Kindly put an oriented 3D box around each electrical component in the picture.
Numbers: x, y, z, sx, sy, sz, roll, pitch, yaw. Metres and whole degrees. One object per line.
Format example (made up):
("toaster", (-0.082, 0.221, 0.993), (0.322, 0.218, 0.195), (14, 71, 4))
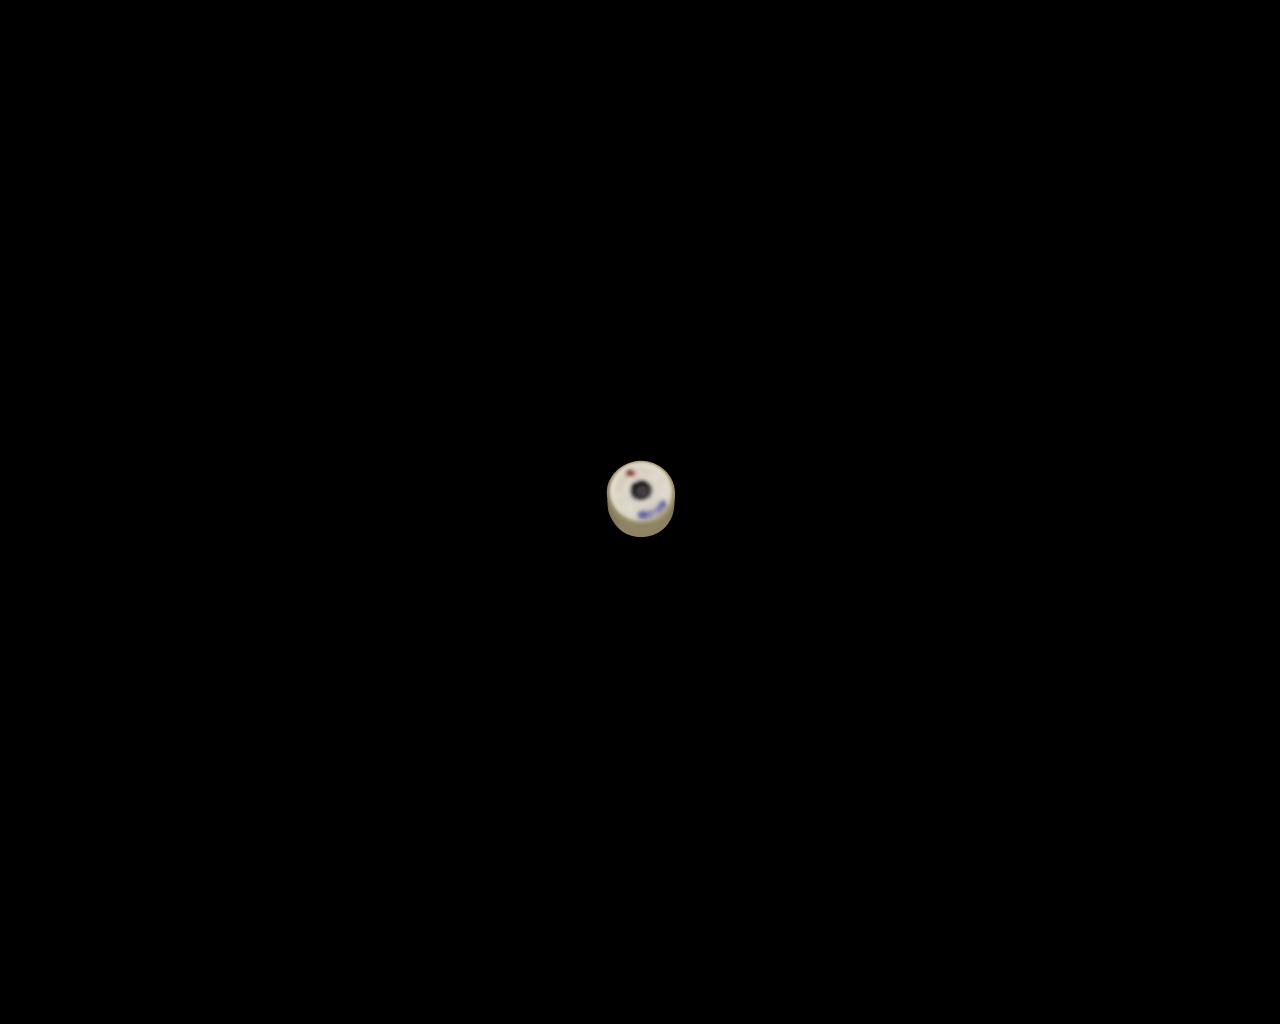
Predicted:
("electrical component", (0.001, -0.003, 0.650), (0.040, 0.040, 0.078), (0, -18, 0))
